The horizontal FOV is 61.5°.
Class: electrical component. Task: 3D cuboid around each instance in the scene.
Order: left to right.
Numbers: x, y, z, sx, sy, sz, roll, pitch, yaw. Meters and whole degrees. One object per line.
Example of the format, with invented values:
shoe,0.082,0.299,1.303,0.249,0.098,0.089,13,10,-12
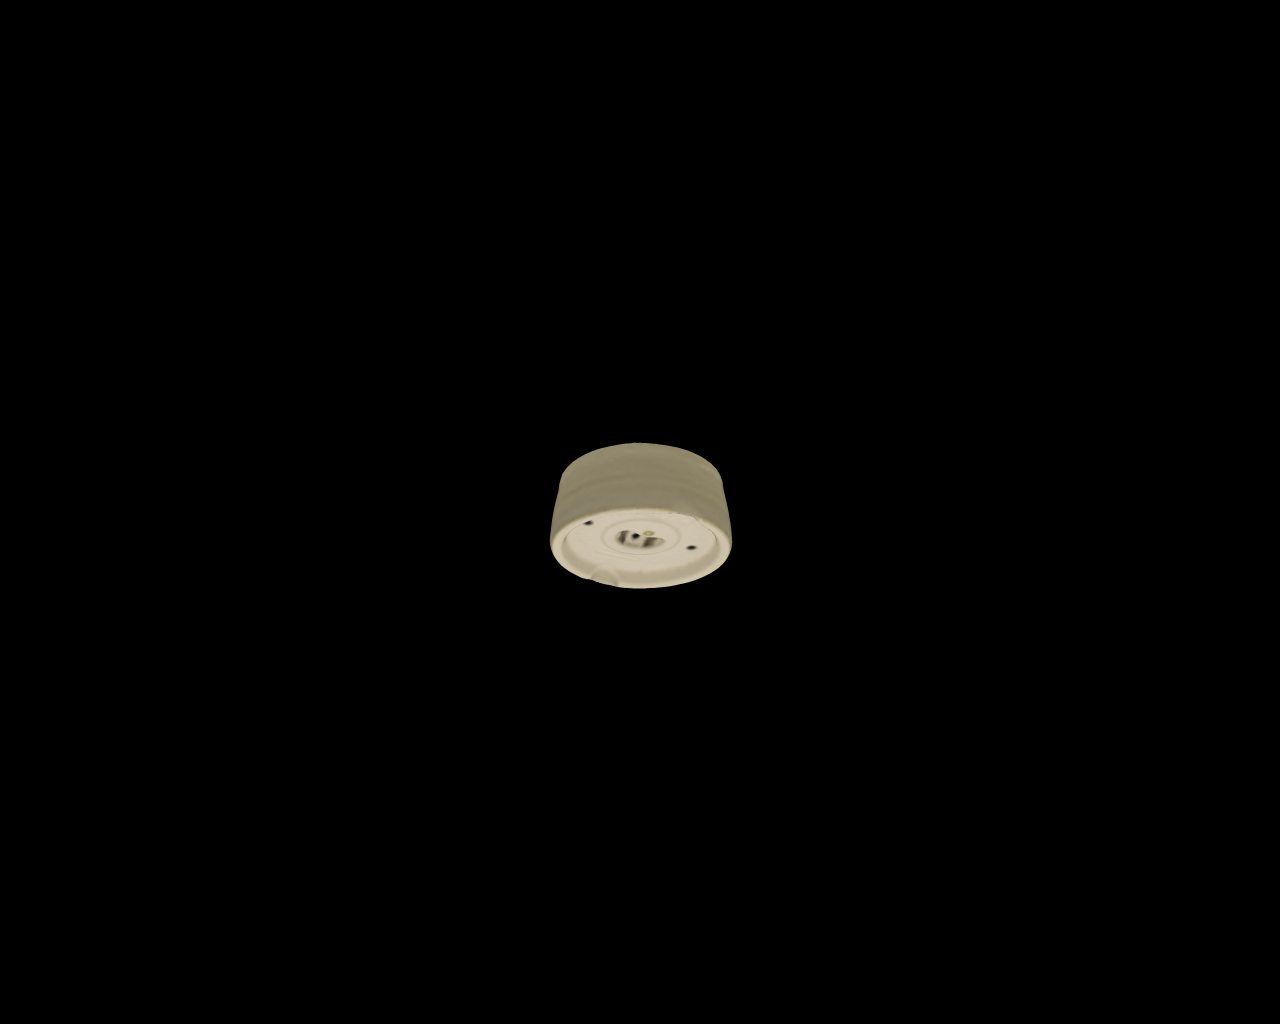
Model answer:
electrical component,0.001,-0.003,0.650,0.108,0.060,0.108,0,-28,0
